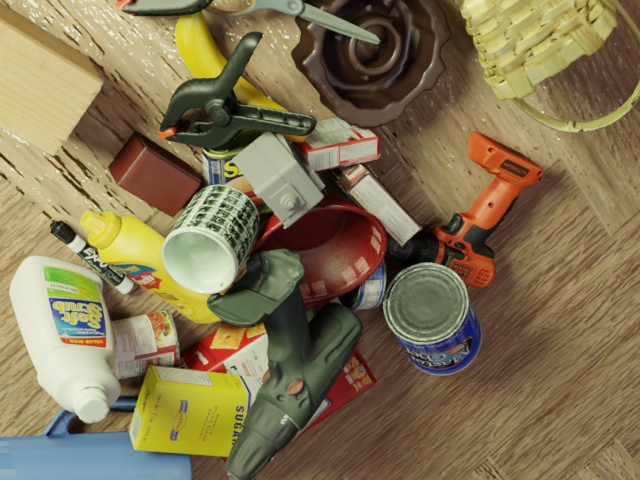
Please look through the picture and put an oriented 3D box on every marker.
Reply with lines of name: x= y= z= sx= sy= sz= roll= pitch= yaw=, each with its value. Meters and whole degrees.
marker: x=-0.251 y=0.018 z=1.173 sx=0.020 sy=0.020 sz=0.121 roll=-43 pitch=125 yaw=1

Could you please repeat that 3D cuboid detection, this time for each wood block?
wood block: x=-0.319 y=-0.176 z=0.996 sx=0.205 sy=0.090 sz=0.091 roll=31 pitch=101 yaw=-34

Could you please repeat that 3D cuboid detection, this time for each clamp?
clamp: x=-0.089 y=-0.132 z=1.099 sx=0.172 sy=0.039 sz=0.120 roll=-24 pitch=111 yaw=36
clamp: x=-0.114 y=-0.293 z=1.035 sx=0.210 sy=0.036 sz=0.164 roll=-26 pitch=85 yaw=11

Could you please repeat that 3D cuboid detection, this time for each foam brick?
foam brick: x=-0.177 y=-0.070 z=1.141 sx=0.078 sy=0.053 sz=0.051 roll=32 pitch=99 yaw=-33

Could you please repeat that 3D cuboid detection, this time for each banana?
banana: x=-0.092 y=-0.169 z=1.117 sx=0.197 sy=0.070 sz=0.037 roll=50 pitch=55 yaw=-27

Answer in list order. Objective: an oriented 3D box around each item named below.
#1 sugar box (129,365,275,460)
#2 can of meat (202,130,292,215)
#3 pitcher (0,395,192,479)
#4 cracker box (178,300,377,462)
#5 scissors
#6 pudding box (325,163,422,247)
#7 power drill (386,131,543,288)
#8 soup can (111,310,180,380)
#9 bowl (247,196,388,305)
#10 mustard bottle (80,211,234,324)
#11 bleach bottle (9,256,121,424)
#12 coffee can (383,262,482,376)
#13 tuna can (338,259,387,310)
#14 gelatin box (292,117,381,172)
sugar box: x=-0.123 y=0.201 z=1.230 sx=0.176 sy=0.048 sz=0.093 roll=11 pitch=111 yaw=-25
can of meat: x=-0.080 y=-0.075 z=1.181 sx=0.102 sy=0.057 sz=0.084 roll=-13 pitch=123 yaw=-19
pitcher: x=-0.278 y=0.274 z=1.242 sx=0.242 sy=0.149 sz=0.145 roll=5 pitch=129 yaw=-23
cracker box: x=-0.060 y=0.164 z=1.307 sx=0.213 sy=0.072 sz=0.164 roll=-33 pitch=123 yaw=-4
scissors: x=-0.032 y=-0.260 z=1.089 sx=0.201 sy=0.016 sz=0.096 roll=6 pitch=103 yaw=-4
pudding box: x=0.059 y=-0.053 z=1.235 sx=0.039 sy=0.090 sz=0.113 roll=-46 pitch=125 yaw=4
power drill: x=0.176 y=-0.037 z=1.319 sx=0.184 sy=0.057 sz=0.188 roll=18 pitch=110 yaw=-35
soup can: x=-0.217 y=0.122 z=1.214 sx=0.102 sy=0.069 sz=0.068 roll=-11 pitch=120 yaw=-19
bowl: x=-0.008 y=0.001 z=1.198 sx=0.162 sy=0.055 sz=0.162 roll=-11 pitch=139 yaw=-10
mustard bottle: x=-0.182 y=0.024 z=1.163 sx=0.191 sy=0.096 sz=0.058 roll=38 pitch=67 yaw=-34
bleach bottle: x=-0.247 y=0.105 z=1.079 sx=0.102 sy=0.251 sz=0.068 roll=22 pitch=105 yaw=-32
coffee can: x=0.141 y=0.100 z=1.313 sx=0.103 sy=0.103 sz=0.140 roll=-38 pitch=153 yaw=-2
tuna can: x=0.047 y=0.041 z=1.282 sx=0.033 sy=0.086 sz=0.086 roll=-2 pitch=116 yaw=-22
gelatin box: x=0.013 y=-0.108 z=1.195 sx=0.089 sy=0.073 sz=0.030 roll=-13 pitch=122 yaw=-19
